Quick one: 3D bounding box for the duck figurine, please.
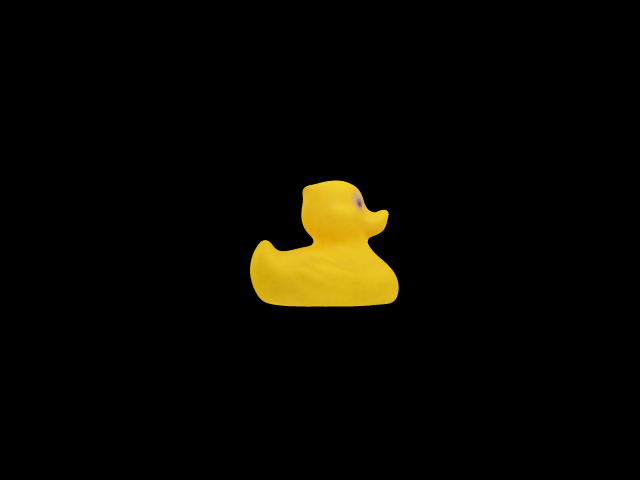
[{"bbox_3d":[0.004,0.001,0.400,0.105,0.086,0.077,0,0,-13],"label":"duck figurine"}]
